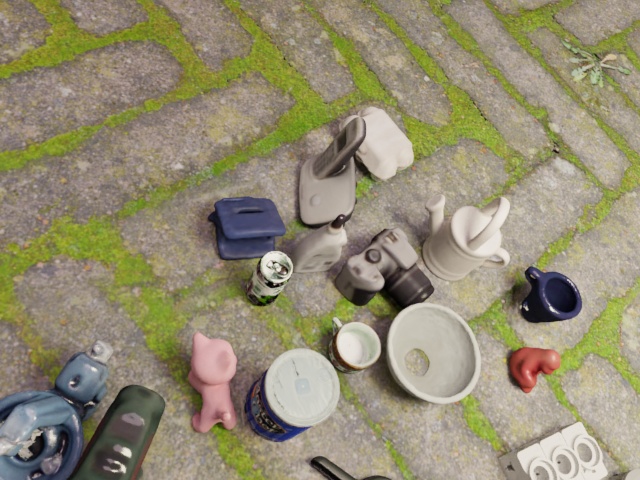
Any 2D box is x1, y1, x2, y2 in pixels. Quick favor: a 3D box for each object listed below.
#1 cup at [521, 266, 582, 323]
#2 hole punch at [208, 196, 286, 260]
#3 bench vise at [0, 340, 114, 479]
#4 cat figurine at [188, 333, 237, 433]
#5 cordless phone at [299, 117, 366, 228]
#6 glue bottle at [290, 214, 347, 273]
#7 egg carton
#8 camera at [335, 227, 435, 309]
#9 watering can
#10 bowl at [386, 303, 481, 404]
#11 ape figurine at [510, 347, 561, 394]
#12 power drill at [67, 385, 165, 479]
[{"bbox_3d":[0.408,0.108,1.061,0.117,0.095,0.092,45,58,6],"label":"cup"},{"bbox_3d":[-0.120,-0.030,0.938,0.109,0.091,0.101,-5,65,-22],"label":"hole punch"},{"bbox_3d":[-0.327,0.197,0.666,0.122,0.219,0.207,16,59,-12],"label":"bench vise"},{"bbox_3d":[-0.144,0.195,0.796,0.067,0.117,0.127,-6,66,-23],"label":"cat figurine"},{"bbox_3d":[0.030,-0.113,0.982,0.094,0.185,0.147,6,62,-17],"label":"cordless phone"},{"bbox_3d":[0.008,0.003,0.920,0.078,0.173,0.037,-1,64,-21],"label":"glue bottle"},{"bbox_3d":[0.109,-0.188,1.119,0.107,0.069,0.150,-33,79,-31],"label":"egg carton"},{"bbox_3d":[0.123,0.060,0.976,0.143,0.100,0.137,-37,81,-31],"label":"camera"},{"bbox_3d":[0.261,-0.012,1.010,0.173,0.194,0.101,15,59,-12],"label":"watering can"},{"bbox_3d":[0.174,0.192,0.942,0.168,0.074,0.167,9,61,-16],"label":"bowl"},{"bbox_3d":[0.380,0.217,0.996,0.078,0.092,0.076,-12,68,-25],"label":"ape figurine"},{"bbox_3d":[-0.250,0.288,0.654,0.076,0.208,0.230,23,58,-7],"label":"power drill"}]
